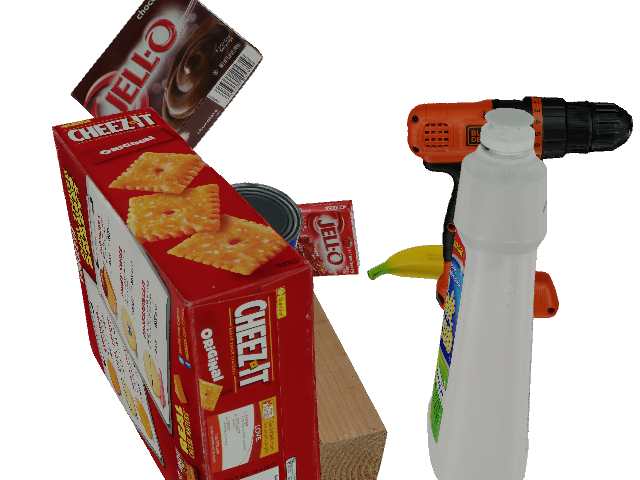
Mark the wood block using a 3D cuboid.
[{"bbox_3d":[-0.016,0.157,1.111,0.090,0.090,0.206,-9,43,-19],"label":"wood block"}]

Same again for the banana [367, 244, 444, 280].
[{"bbox_3d":[0.152,0.038,1.108,0.198,0.069,0.037,10,-41,24],"label":"banana"}]

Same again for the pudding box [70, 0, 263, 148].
[{"bbox_3d":[-0.109,-0.116,0.754,0.090,0.113,0.039,42,4,21],"label":"pudding box"}]

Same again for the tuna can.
[{"bbox_3d":[-0.061,-0.011,0.949,0.086,0.034,0.086,7,42,-7],"label":"tuna can"}]

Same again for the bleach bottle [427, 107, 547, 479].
[{"bbox_3d":[0.108,0.035,0.676,0.068,0.251,0.102,2,29,3],"label":"bleach bottle"}]

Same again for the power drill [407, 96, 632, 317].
[{"bbox_3d":[0.167,-0.029,0.908,0.184,0.188,0.057,1,17,9],"label":"power drill"}]

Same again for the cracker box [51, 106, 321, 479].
[{"bbox_3d":[-0.076,0.040,0.592,0.072,0.164,0.214,-16,34,-22],"label":"cracker box"}]

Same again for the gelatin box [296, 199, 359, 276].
[{"bbox_3d":[0.005,-0.001,1.258,0.073,0.089,0.030,-3,29,9],"label":"gelatin box"}]
